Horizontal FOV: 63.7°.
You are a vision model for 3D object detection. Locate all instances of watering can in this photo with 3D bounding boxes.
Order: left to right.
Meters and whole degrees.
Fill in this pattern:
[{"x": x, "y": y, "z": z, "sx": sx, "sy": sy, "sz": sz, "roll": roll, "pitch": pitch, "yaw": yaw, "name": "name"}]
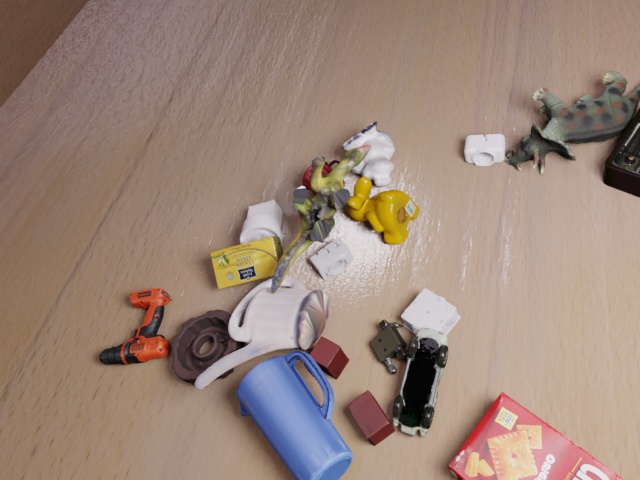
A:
[{"x": -0.110, "y": 0.198, "z": 1.129, "sx": 0.224, "sy": 0.102, "sz": 0.355, "roll": 0, "pitch": 36, "yaw": 24, "name": "watering can"}]

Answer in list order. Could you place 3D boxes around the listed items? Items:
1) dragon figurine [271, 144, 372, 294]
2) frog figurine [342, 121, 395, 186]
[{"x": 0.004, "y": -0.063, "z": 1.244, "sx": 0.123, "sy": 0.242, "sz": 0.409, "roll": 31, "pitch": 93, "yaw": 10, "name": "dragon figurine"}, {"x": 0.148, "y": -0.217, "z": 1.390, "sx": 0.138, "sy": 0.121, "sz": 0.160, "roll": -32, "pitch": 84, "yaw": -14, "name": "frog figurine"}]
